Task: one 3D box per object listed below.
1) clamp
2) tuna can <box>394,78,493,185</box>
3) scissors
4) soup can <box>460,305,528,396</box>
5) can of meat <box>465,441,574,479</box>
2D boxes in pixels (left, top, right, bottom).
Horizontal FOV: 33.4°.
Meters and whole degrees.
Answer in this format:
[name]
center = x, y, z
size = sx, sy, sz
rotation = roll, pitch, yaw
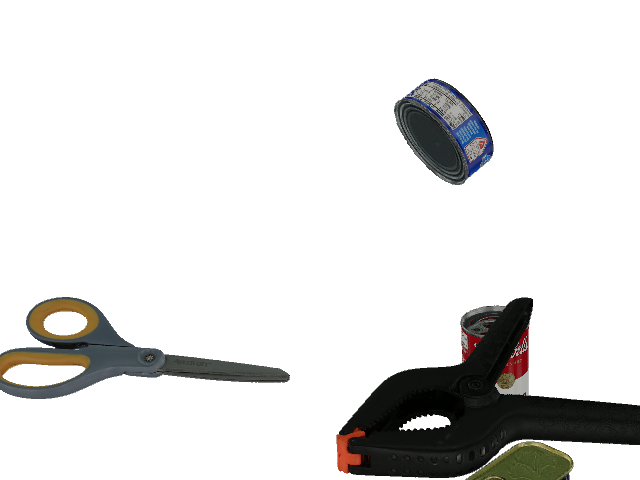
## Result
[clamp]
center = 0.103, 0.104, 0.717
size = 0.209, 0.036, 0.165
rotation = -12, 31, -15
[tuna can]
center = 0.101, -0.089, 0.873
size = 0.033, 0.086, 0.086
rotation = -39, 10, -13
[scissors]
center = -0.125, 0.071, 0.743
size = 0.201, 0.016, 0.096
rotation = -6, 43, -3
[soup can]
center = 0.177, 0.126, 1.080
size = 0.068, 0.102, 0.068
rotation = -4, 22, 1
[can of meat]
center = 0.165, 0.231, 0.891
size = 0.101, 0.084, 0.058
rotation = -23, 28, -37
